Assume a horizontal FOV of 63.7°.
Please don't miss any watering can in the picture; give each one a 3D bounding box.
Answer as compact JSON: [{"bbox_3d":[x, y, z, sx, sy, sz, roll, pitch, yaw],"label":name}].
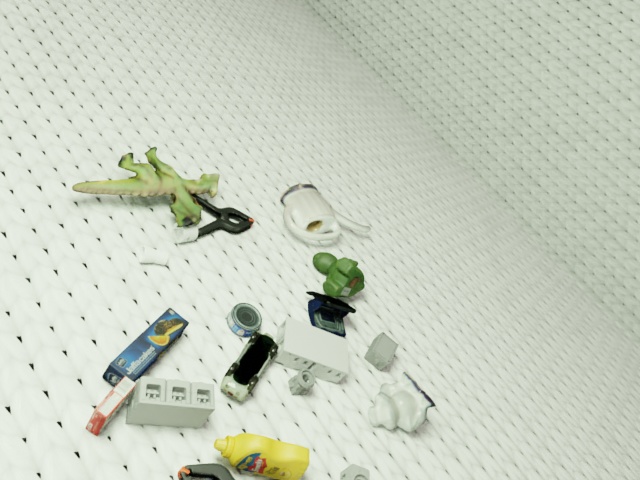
[{"bbox_3d":[0.005,-0.088,1.744,0.348,0.102,0.228,-4,51,-42],"label":"watering can"}]

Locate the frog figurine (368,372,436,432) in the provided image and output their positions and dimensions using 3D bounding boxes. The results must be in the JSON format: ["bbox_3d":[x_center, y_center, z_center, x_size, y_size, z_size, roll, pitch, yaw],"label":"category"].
[{"bbox_3d":[0.199,0.440,1.341,0.161,0.121,0.138,-33,80,-17],"label":"frog figurine"}]

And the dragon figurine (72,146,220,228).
[{"bbox_3d":[-0.420,-0.124,1.380,0.244,0.120,0.417,37,34,10],"label":"dragon figurine"}]
